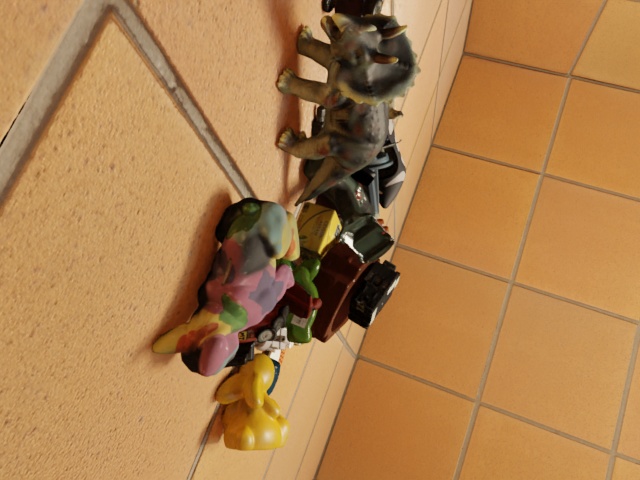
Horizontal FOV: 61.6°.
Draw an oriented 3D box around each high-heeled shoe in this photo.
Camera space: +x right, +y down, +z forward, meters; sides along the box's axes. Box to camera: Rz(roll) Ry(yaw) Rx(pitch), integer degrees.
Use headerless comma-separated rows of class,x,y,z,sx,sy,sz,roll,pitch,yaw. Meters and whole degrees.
high-heeled shoe,0.148,-0.213,1.329,0.145,0.086,0.249,37,50,-51

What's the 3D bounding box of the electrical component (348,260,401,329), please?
electrical component,0.116,0.110,1.137,0.134,0.058,0.114,-52,165,-26

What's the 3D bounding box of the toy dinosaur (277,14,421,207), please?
toy dinosaur,0.041,-0.183,0.820,0.404,0.192,0.131,89,25,-51

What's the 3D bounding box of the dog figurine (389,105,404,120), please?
dog figurine,0.070,-0.315,1.017,0.121,0.172,0.190,-20,106,-30

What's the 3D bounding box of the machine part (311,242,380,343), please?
machine part,0.037,0.100,1.142,0.201,0.087,0.201,-29,148,-60

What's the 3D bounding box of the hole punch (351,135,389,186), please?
hole punch,0.068,-0.174,1.050,0.092,0.116,0.142,-64,-178,-1

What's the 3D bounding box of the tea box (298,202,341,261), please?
tea box,-0.002,-0.003,1.142,0.169,0.068,0.098,57,53,-72

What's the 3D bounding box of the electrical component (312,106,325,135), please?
electrical component,0.006,-0.215,0.999,0.093,0.021,0.063,93,19,-46

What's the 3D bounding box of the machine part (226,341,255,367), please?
machine part,-0.134,0.170,0.850,0.139,0.084,0.039,-48,122,-79

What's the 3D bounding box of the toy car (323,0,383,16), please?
toy car,0.059,-0.424,0.801,0.053,0.089,0.201,-53,155,-51

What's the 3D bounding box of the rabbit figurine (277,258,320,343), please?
rabbit figurine,-0.065,0.102,1.003,0.170,0.121,0.159,143,-40,-82

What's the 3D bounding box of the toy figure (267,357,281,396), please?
toy figure,-0.125,0.312,1.076,0.064,0.058,0.154,23,89,-39

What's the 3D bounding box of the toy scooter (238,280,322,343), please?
toy scooter,-0.076,0.103,0.838,0.184,0.135,0.075,-52,157,-53

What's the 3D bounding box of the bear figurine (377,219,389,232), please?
bear figurine,0.140,-0.113,1.454,0.120,0.132,0.195,-108,-145,-75

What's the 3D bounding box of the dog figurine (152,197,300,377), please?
dog figurine,-0.119,0.068,0.692,0.219,0.109,0.191,-54,158,-47

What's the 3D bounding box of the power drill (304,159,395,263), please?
power drill,0.069,-0.054,1.019,0.231,0.086,0.207,43,22,-39

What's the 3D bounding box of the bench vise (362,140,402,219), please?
bench vise,0.111,-0.157,1.229,0.224,0.129,0.240,-100,-179,-74

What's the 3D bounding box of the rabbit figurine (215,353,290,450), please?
rabbit figurine,-0.130,0.290,0.980,0.162,0.122,0.173,52,42,-63
